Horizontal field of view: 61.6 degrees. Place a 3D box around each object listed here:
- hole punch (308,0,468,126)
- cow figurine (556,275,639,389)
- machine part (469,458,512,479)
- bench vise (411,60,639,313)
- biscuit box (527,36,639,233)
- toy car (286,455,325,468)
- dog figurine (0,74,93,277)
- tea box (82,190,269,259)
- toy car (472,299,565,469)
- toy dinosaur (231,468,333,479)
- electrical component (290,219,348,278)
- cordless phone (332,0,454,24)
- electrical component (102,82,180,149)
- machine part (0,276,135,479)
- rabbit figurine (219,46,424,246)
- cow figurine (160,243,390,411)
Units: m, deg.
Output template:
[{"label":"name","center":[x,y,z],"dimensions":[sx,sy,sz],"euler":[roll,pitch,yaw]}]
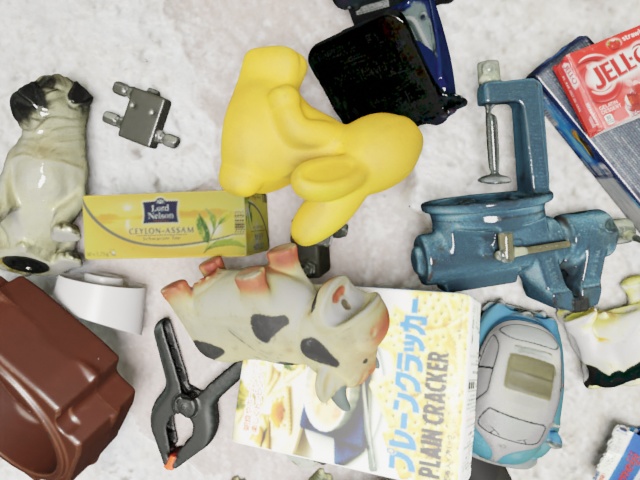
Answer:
[{"label":"hole punch","center":[0.068,-0.165,0.524],"dimensions":[0.142,0.092,0.115],"euler":[-11,122,36]},{"label":"cow figurine","center":[0.327,0.084,0.519],"dimensions":[0.167,0.068,0.098],"euler":[-22,91,9]},{"label":"machine part","center":[0.157,0.228,0.570],"dimensions":[0.084,0.039,0.139],"euler":[-38,86,0]},{"label":"bench vise","center":[0.192,-0.048,0.508],"dimensions":[0.224,0.129,0.240],"euler":[-6,97,6]},{"label":"biscuit box","center":[0.285,-0.098,0.518],"dimensions":[0.063,0.059,0.202],"euler":[-38,88,8]},{"label":"toy car","center":[0.031,0.158,0.574],"dimensions":[0.073,0.056,0.201],"euler":[43,97,10]},{"label":"dog figurine","center":[-0.310,-0.069,0.604],"dimensions":[0.172,0.121,0.190],"euler":[-32,48,42]},{"label":"tea box","center":[-0.147,-0.016,0.567],"dimensions":[0.170,0.098,0.068],"euler":[0,93,10]},{"label":"toy car","center":[0.187,0.137,0.512],"dimensions":[0.109,0.103,0.161],"euler":[18,79,7]},{"label":"toy dinosaur","center":[-0.062,0.329,0.530],"dimensions":[0.405,0.192,0.131],"euler":[-18,89,8]},{"label":"electrical component","center":[-0.001,-0.001,0.544],"dimensions":[0.045,0.102,0.078],"euler":[-5,89,14]},{"label":"cordless phone","center":[0.065,-0.320,0.527],"dimensions":[0.147,0.088,0.184],"euler":[-12,88,9]},{"label":"electrical component","center":[-0.196,-0.139,0.604],"dimensions":[0.094,0.021,0.063],"euler":[22,96,7]},{"label":"machine part","center":[-0.306,0.152,0.561],"dimensions":[0.201,0.087,0.201],"euler":[38,130,3]},{"label":"rabbit figurine","center":[0.004,-0.083,0.477],"dimensions":[0.173,0.121,0.162],"euler":[9,51,5]},{"label":"cow figurine","center":[-0.031,0.071,0.452],"dimensions":[0.195,0.085,0.127],"euler":[-9,113,36]}]
